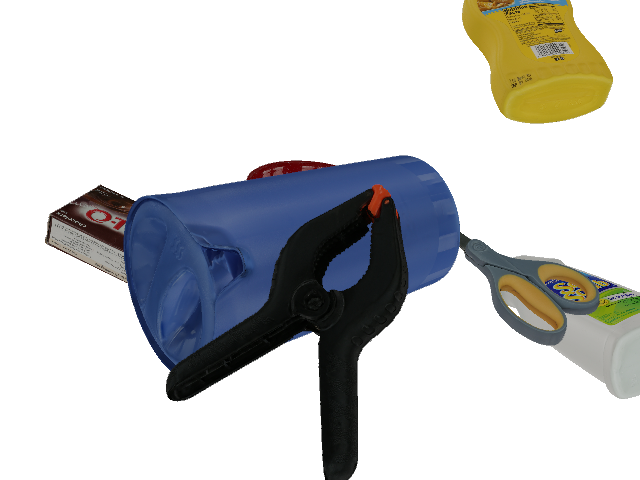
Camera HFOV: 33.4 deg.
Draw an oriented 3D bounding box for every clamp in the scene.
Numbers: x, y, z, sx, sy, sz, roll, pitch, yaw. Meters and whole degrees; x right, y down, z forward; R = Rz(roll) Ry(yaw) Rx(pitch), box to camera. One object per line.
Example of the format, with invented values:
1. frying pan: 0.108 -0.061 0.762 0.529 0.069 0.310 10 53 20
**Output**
1. clamp: 0.005 0.051 0.604 0.120 0.171 0.039 35 -10 18

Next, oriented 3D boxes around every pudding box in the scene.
1. pudding box: -0.193 -0.005 1.031 0.113 0.039 0.090 23 27 13

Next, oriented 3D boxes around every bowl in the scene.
1. bowl: -0.010 -0.038 1.245 0.162 0.055 0.162 7 26 -4

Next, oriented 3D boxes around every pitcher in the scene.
1. pitcher: -0.021 0.011 0.814 0.242 0.145 0.149 -15 40 -33

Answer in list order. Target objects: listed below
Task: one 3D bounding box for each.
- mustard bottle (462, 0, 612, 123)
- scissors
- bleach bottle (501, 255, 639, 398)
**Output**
1. mustard bottle: 0.177 -0.189 0.936 0.096 0.191 0.058 -9 -36 -9
2. scissors: 0.149 0.011 0.872 0.096 0.016 0.202 -11 42 -22
3. bleach bottle: 0.239 0.067 1.032 0.102 0.068 0.251 -15 22 -22
